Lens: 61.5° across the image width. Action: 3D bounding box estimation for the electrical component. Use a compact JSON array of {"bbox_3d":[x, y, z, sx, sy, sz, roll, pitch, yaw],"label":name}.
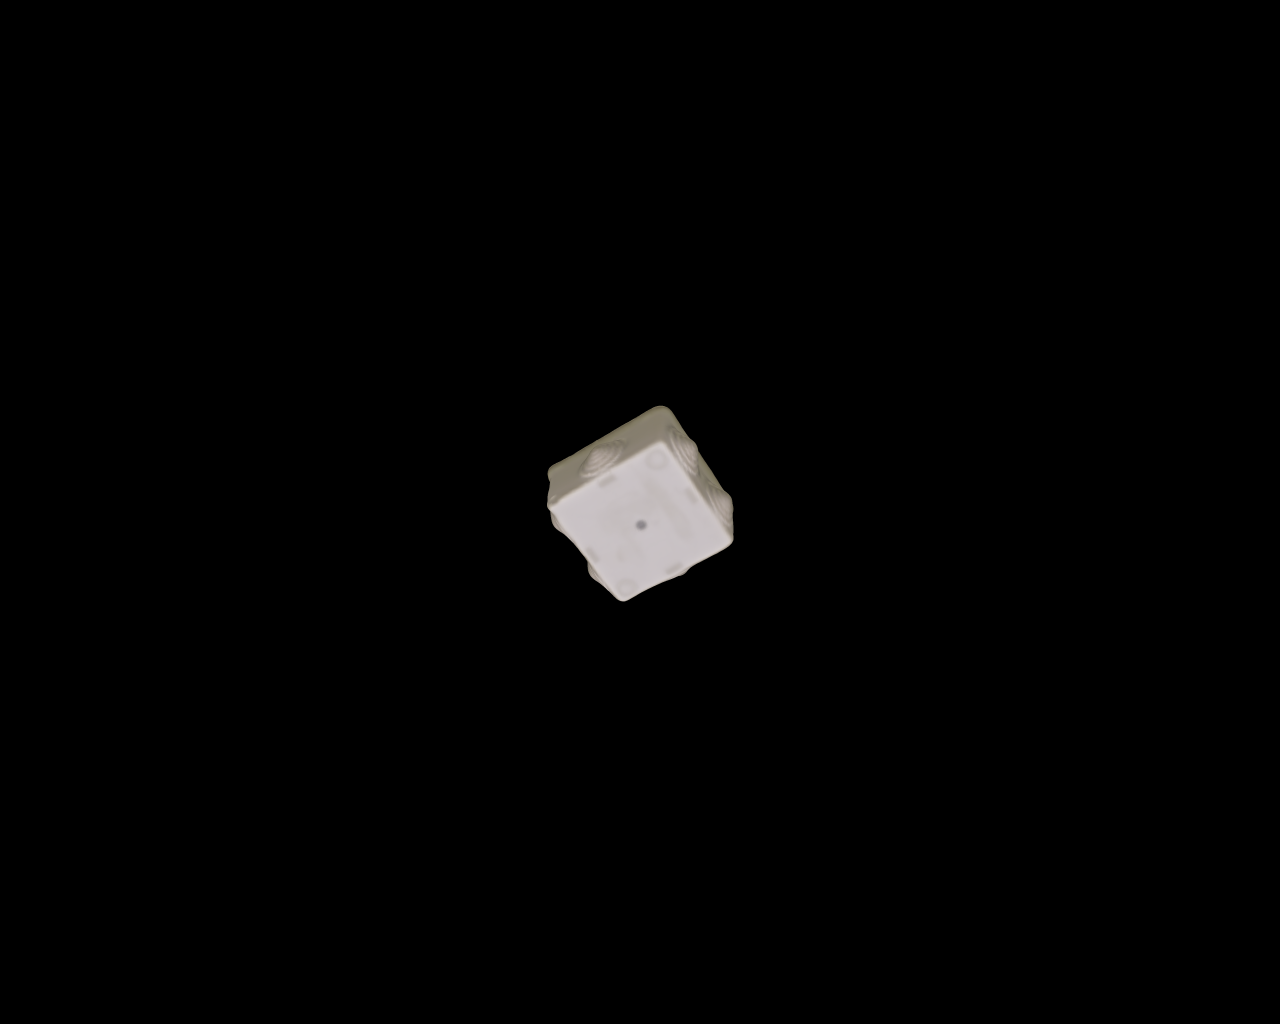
[{"bbox_3d":[0.001,-0.003,0.650,0.099,0.099,0.048,-29,24,14],"label":"electrical component"}]
